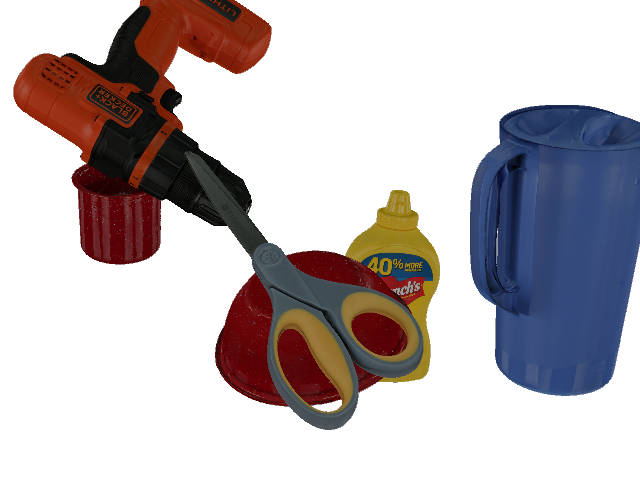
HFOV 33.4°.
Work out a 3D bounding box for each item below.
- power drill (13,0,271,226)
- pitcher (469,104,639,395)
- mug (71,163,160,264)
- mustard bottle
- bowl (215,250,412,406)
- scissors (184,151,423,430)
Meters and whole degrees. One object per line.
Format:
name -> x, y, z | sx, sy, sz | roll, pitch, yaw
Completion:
power drill -> -0.105, -0.112, 0.792 | 0.184, 0.187, 0.057 | 33, -43, -6
pitcher -> 0.206, 0.011, 0.932 | 0.149, 0.243, 0.145 | 5, 23, 11
mug -> -0.205, -0.034, 1.095 | 0.093, 0.081, 0.117 | 1, 28, -6
mustard bottle -> 0.069, 0.044, 1.063 | 0.096, 0.192, 0.058 | 4, 16, -6
bowl -> -0.009, 0.056, 0.840 | 0.162, 0.055, 0.162 | -8, 33, 5
scissors -> -0.008, 0.015, 0.614 | 0.096, 0.202, 0.016 | -12, -34, -14
